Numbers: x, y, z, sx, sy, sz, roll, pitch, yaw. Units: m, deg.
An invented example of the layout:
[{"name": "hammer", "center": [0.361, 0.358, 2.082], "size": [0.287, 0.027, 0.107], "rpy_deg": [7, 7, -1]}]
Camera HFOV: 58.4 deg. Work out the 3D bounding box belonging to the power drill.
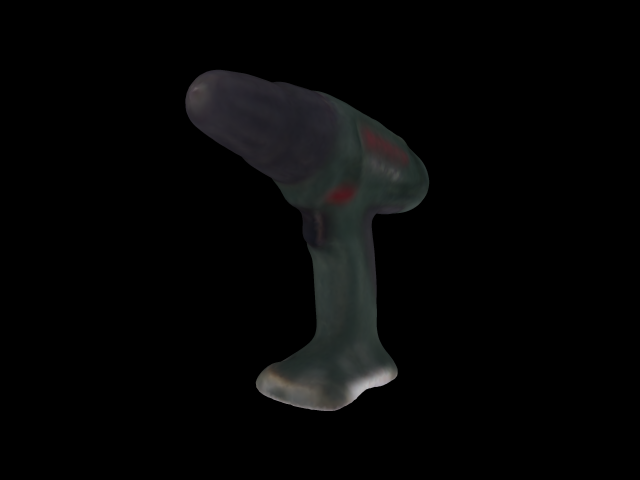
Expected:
[{"name": "power drill", "center": [0.004, 0.001, 0.400], "size": [0.075, 0.208, 0.230], "rpy_deg": [5, 8, 36]}]
